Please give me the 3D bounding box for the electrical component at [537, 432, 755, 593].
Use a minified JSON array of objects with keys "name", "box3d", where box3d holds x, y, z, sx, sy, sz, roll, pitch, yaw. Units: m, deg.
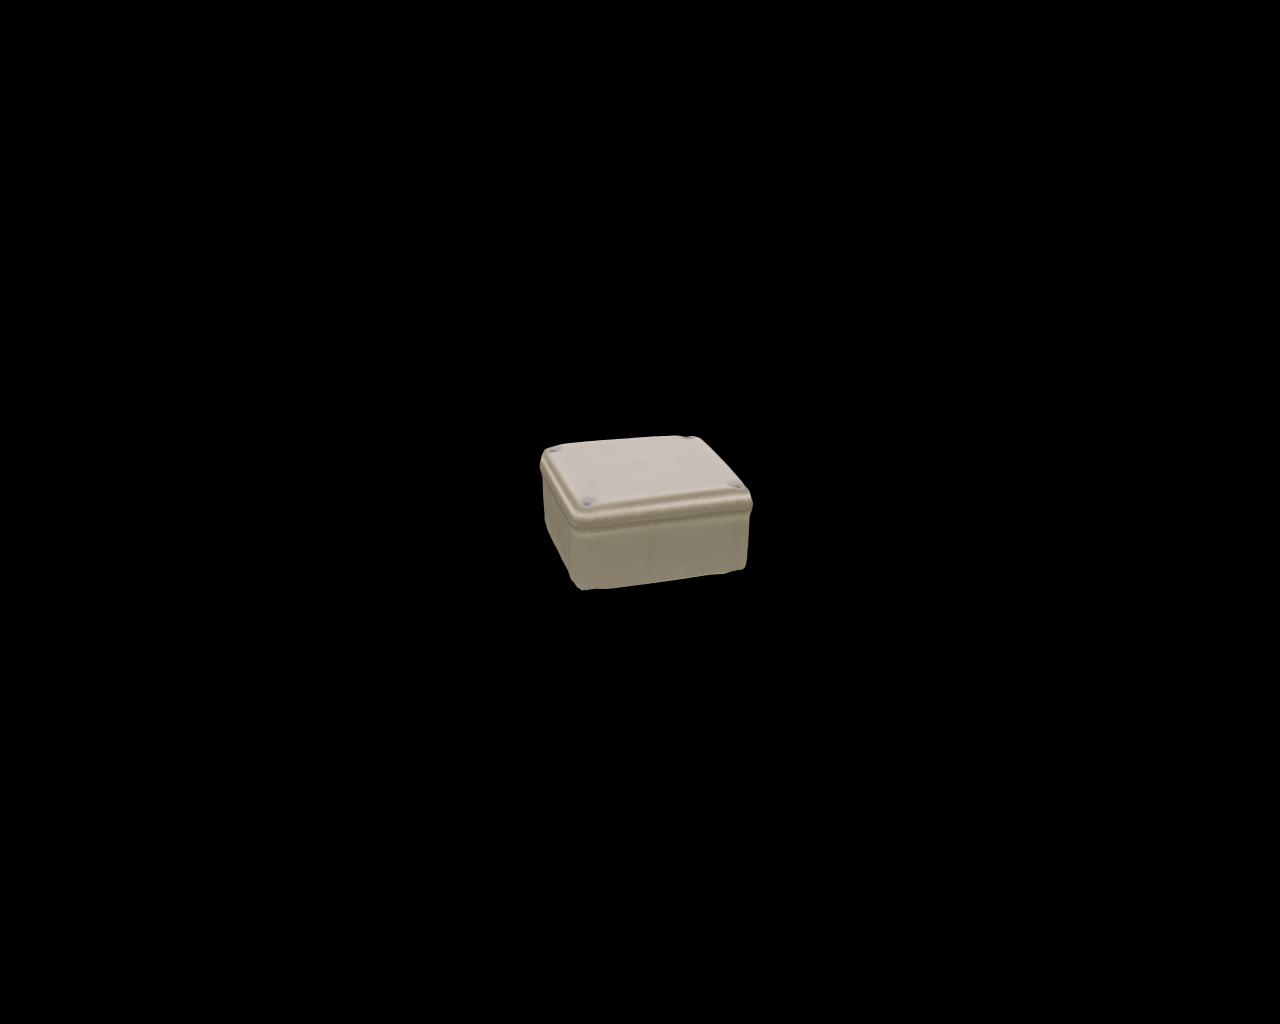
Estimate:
[{"name":"electrical component","box3d":[0.001,-0.003,0.650,0.109,0.056,0.109,-6,24,-14]}]
